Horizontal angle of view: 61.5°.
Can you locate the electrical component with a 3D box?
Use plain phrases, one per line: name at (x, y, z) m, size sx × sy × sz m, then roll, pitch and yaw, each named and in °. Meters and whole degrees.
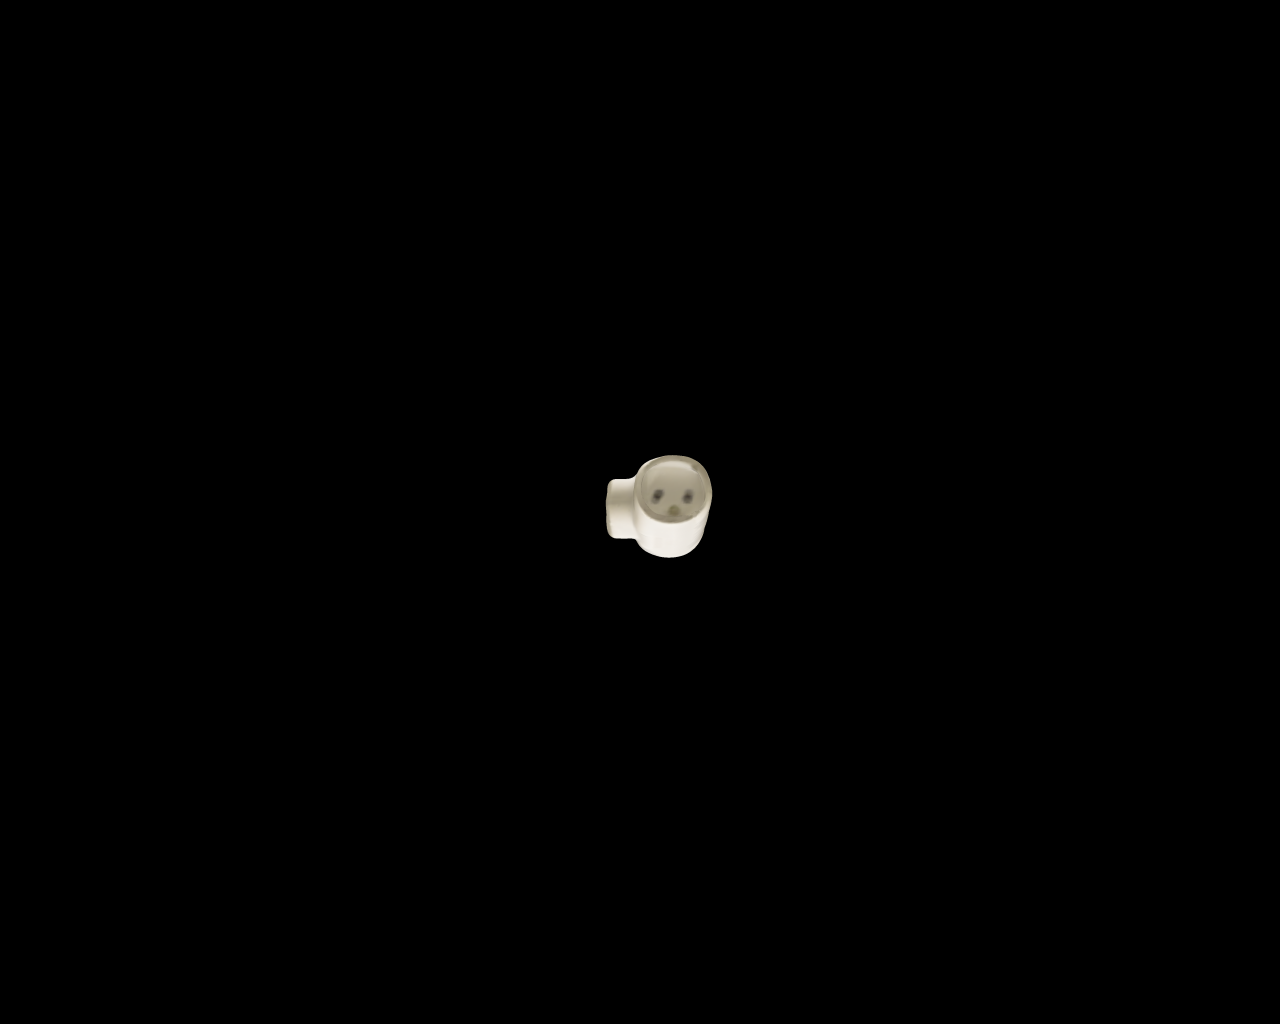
electrical component at (0.001, -0.003, 0.650) m, size 0.079 × 0.043 × 0.077 m, roll 0°, pitch -17°, yaw 0°
